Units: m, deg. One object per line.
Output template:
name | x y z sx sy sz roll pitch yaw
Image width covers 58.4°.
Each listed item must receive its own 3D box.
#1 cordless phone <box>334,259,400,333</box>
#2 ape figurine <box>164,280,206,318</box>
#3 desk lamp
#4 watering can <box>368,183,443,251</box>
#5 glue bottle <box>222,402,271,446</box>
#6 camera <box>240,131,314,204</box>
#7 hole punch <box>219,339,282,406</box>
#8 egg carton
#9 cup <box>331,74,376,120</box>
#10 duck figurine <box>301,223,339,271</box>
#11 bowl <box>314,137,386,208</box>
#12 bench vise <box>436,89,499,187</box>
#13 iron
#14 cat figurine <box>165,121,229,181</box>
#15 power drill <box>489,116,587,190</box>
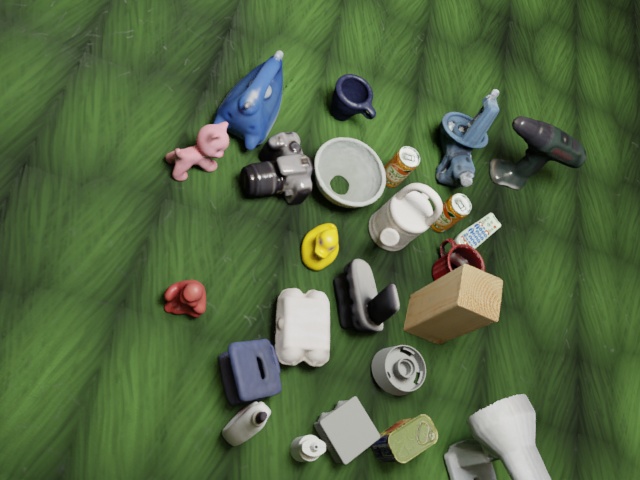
cordless phone | 0.105 0.097 1.109 0.094 0.184 0.147 -5 71 -24
ape figurine | -0.234 0.101 1.023 0.078 0.092 0.076 46 60 1
desk lamp | 0.330 0.401 1.058 0.118 0.213 0.203 -6 71 -24
watering can | 0.183 -0.049 1.195 0.101 0.193 0.173 24 62 -11
glue bottle | -0.112 0.298 0.944 0.037 0.173 0.078 44 60 0
camera | -0.093 -0.149 1.179 0.137 0.100 0.143 -11 74 -26
hole punch | -0.118 0.230 1.017 0.101 0.091 0.108 -9 73 -25
egg carton | -0.033 0.166 1.091 0.107 0.069 0.150 7 66 -19
cup | 0.073 -0.309 1.316 0.118 0.094 0.092 47 60 2
duck figurine | 0.011 0.004 1.166 0.077 0.086 0.105 31 61 -7
bowl | 0.055 -0.135 1.248 0.168 0.074 0.167 8 66 -19
bench vise | 0.357 -0.232 1.327 0.122 0.219 0.207 -7 71 -24
iron | -0.125 -0.324 1.215 0.119 0.141 0.258 28 61 -9
cat figurine | -0.233 -0.183 1.126 0.128 0.117 0.067 -25 80 -28
power drill | 0.509 -0.206 1.385 0.230 0.208 0.075 12 65 -17
